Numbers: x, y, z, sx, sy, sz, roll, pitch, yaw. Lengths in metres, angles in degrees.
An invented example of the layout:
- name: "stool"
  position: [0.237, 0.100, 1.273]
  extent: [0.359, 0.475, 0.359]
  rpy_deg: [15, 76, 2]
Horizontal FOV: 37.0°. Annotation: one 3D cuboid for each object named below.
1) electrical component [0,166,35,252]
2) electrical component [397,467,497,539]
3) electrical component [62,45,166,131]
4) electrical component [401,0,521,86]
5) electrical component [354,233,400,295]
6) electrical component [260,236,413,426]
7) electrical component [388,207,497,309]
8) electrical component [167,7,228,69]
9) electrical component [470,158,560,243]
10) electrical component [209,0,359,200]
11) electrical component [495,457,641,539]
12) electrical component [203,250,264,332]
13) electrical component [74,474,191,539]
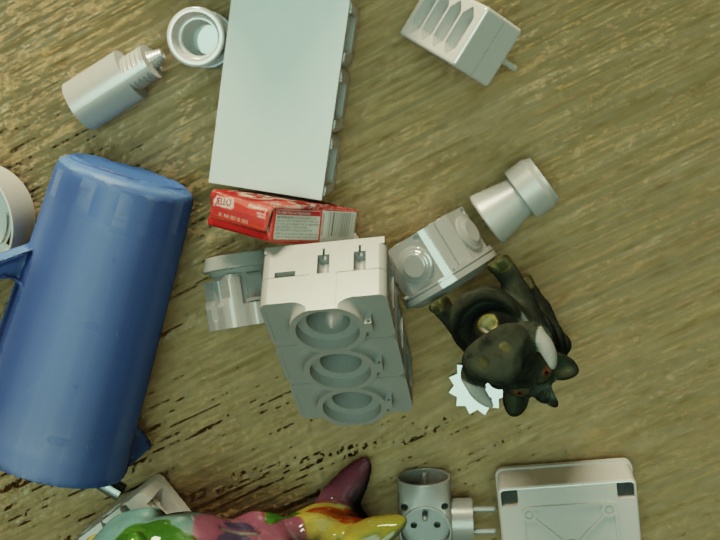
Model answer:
- name: "electrical component"
  position: [-0.315, -0.042, 0.870]
  extent: [0.099, 0.064, 0.099]
  rpy_deg: [1, 99, 7]
- name: "electrical component"
  position: [0.071, 0.203, 0.872]
  extent: [0.079, 0.044, 0.077]
  rpy_deg: [-2, 98, 4]
- name: "electrical component"
  position: [-0.189, -0.149, 0.849]
  extent: [0.081, 0.043, 0.043]
  rpy_deg: [-30, 94, 10]
- name: "electrical component"
  position: [0.087, -0.169, 0.803]
  extent: [0.076, 0.083, 0.047]
  rpy_deg: [24, 104, -36]
- name: "electrical component"
  position: [0.000, 0.000, 0.851]
  extent: [0.040, 0.040, 0.078]
  rpy_deg: [-28, 94, 10]
- name: "electrical component"
  position: [-0.014, 0.051, 0.807]
  extent: [0.089, 0.061, 0.150]
  rpy_deg: [-5, 140, 8]
- name: "electrical component"
  position: [0.060, -0.009, 0.823]
  extent: [0.080, 0.080, 0.051]
  rpy_deg: [-32, 89, 10]
- name: "electrical component"
  position: [-0.120, -0.178, 0.830]
  extent: [0.045, 0.055, 0.045]
  rpy_deg: [1, 99, 7]
- name: "electrical component"
  position: [0.119, -0.054, 0.826]
  extent: [0.055, 0.045, 0.045]
  rpy_deg: [-36, 93, 10]
- name: "electrical component"
  position: [-0.057, -0.136, 0.826]
  extent: [0.089, 0.061, 0.150]
  rpy_deg: [9, 100, 5]
- name: "electrical component"
  position: [0.167, 0.211, 0.855]
  extent: [0.109, 0.056, 0.108]
  rpy_deg: [-6, 98, 8]
- name: "electrical component"
  position: [-0.093, 0.016, 0.851]
  extent: [0.058, 0.078, 0.057]
  rpy_deg: [-7, 87, -32]
- name: "electrical component"
  position: [-0.191, 0.219, 0.900]
  extent: [0.089, 0.055, 0.050]
  rpy_deg: [-38, 93, 11]
